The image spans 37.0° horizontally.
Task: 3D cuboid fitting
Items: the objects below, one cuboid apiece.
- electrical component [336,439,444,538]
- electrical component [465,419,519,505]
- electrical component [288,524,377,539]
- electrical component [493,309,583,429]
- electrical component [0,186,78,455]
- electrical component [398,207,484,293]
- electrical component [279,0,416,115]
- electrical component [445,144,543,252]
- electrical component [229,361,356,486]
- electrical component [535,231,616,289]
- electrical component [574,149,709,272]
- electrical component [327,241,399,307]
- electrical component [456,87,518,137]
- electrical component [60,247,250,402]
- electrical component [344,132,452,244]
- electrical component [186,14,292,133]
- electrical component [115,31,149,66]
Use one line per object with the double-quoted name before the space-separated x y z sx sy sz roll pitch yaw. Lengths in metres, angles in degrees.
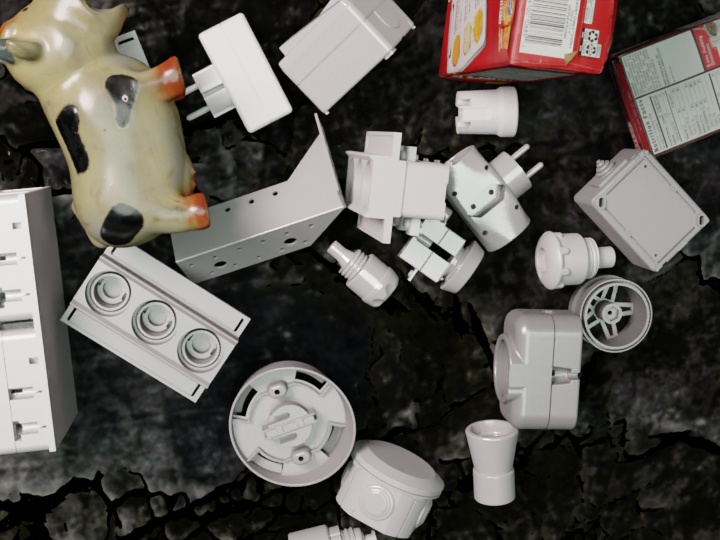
"electrical component" 0.024 0.176 0.875 0.080 0.080 0.051 23 99 -9
"electrical component" 0.112 0.163 0.902 0.044 0.044 0.065 -5 103 -6
"electrical component" -0.025 0.232 0.896 0.078 0.040 0.040 -13 99 -5
"electrical component" 0.146 0.081 0.888 0.059 0.053 0.095 2 97 -7
"electrical component" -0.262 0.035 0.811 0.060 0.105 0.186 -5 98 -6
"electrical component" 0.066 -0.013 0.872 0.055 0.048 0.066 35 92 -2
"electrical component" -0.017 -0.170 0.821 0.061 0.061 0.096 45 126 -10
"electrical component" 0.112 -0.069 0.870 0.079 0.043 0.077 -39 100 0
"electrical component" -0.056 0.122 0.866 0.099 0.064 0.099 -1 97 -6
"electrical component" 0.179 -0.009 0.886 0.062 0.048 0.048 -3 98 -13
"electrical component" 0.222 -0.055 0.875 0.062 0.061 0.096 -45 100 1
"electrical component" 0.000 0.000 0.871 0.061 0.035 0.035 40 92 -7
"electrical component" 0.101 -0.127 0.864 0.046 0.040 0.040 -1 98 -1
"electrical component" -0.159 0.036 0.844 0.121 0.063 0.078 33 93 -9
"electrical component" 0.026 -0.065 0.822 0.063 0.121 0.078 5 97 -10
"electrical component" -0.105 -0.143 0.834 0.076 0.047 0.083 -28 99 -2
"electrical component" -0.185 -0.110 0.822 0.079 0.063 0.121 -21 99 -3
